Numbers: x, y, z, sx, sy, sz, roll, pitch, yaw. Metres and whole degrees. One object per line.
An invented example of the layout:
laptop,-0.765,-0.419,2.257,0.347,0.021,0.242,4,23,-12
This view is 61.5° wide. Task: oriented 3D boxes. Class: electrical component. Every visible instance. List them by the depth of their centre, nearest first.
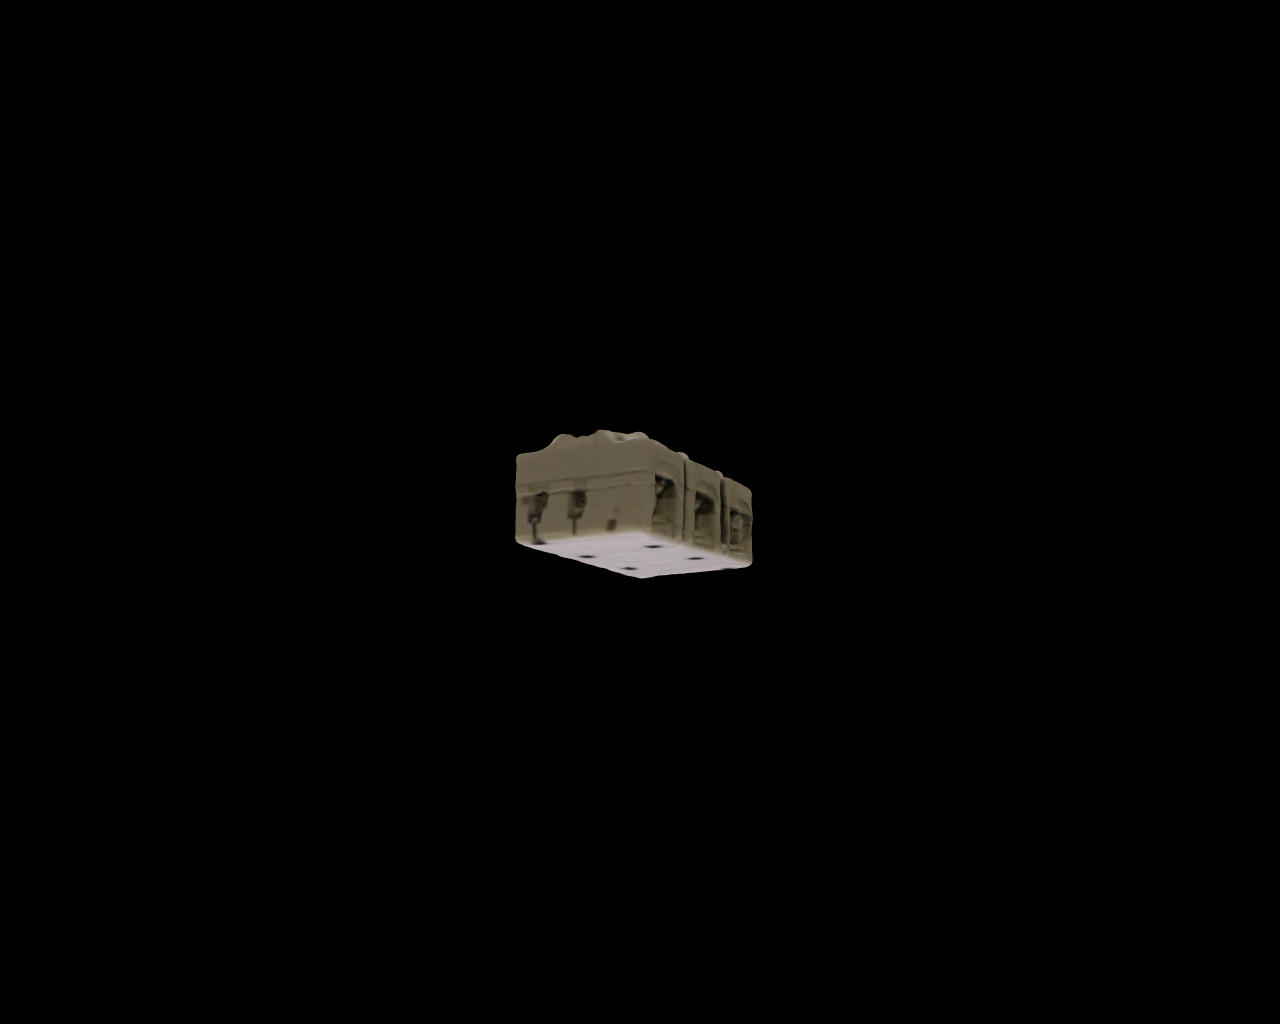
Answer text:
electrical component,0.001,-0.003,0.650,0.089,0.061,0.150,-6,-13,27
